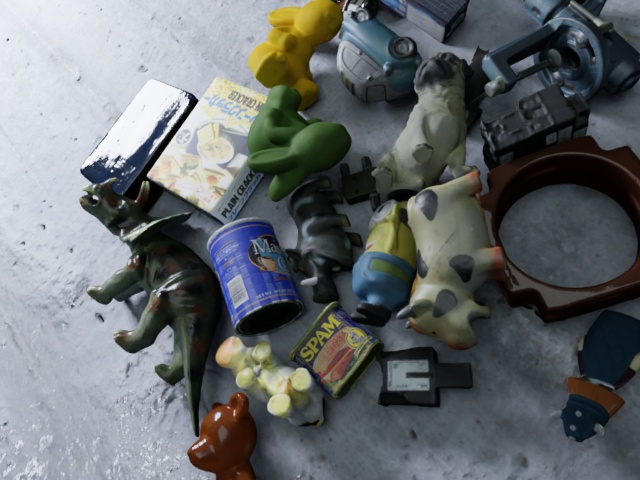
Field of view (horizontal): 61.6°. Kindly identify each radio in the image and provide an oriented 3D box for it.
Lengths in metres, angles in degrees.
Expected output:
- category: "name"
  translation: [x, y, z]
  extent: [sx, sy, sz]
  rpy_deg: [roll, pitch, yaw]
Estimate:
- category: "radio"
  translation: [-0.310, -0.168, 0.959]
  extent: [0.131, 0.073, 0.229]
  rpy_deg: [30, 80, 28]

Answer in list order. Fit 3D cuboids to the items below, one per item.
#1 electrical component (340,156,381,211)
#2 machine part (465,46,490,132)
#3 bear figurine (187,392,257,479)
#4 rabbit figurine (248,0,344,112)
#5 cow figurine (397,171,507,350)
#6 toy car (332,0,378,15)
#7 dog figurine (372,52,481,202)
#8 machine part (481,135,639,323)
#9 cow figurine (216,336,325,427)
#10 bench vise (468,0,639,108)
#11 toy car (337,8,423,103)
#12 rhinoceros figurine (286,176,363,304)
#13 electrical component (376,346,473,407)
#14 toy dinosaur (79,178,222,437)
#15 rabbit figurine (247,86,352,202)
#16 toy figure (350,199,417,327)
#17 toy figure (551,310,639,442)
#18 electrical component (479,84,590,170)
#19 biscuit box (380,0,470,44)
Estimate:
- category: "electrical component"
  translation: [0.062, -0.081, 0.817]
  extent: [0.063, 0.021, 0.094]
  rpy_deg: [-17, 65, 13]
- category: "machine part"
  translation: [0.222, -0.224, 0.809]
  extent: [0.084, 0.039, 0.139]
  rpy_deg: [23, 81, 34]
- category: "bear figurine"
  translation: [-0.123, 0.301, 0.664]
  extent: [0.120, 0.132, 0.196]
  rpy_deg: [-32, 74, 49]
- category: "rabbit figurine"
  translation: [-0.030, -0.325, 0.895]
  extent: [0.173, 0.121, 0.162]
  rpy_deg: [-45, 37, 21]
- category: "cow figurine"
  translation: [0.146, 0.029, 0.622]
  extent: [0.127, 0.085, 0.195]
  rpy_deg: [-14, 69, 15]
- category: "toy car"
  translation: [0.096, -0.470, 0.944]
  extent: [0.089, 0.053, 0.202]
  rpy_deg: [35, 83, 25]
- category: "dog figurine"
  translation: [0.145, -0.152, 0.765]
  extent: [0.172, 0.121, 0.190]
  rpy_deg: [-29, 44, 46]
- category: "machine part"
  translation: [0.307, -0.012, 0.667]
  extent: [0.201, 0.087, 0.201]
  rpy_deg: [-20, 66, 12]
- category: "cow figurine"
  translation: [-0.065, 0.188, 0.725]
  extent: [0.168, 0.098, 0.068]
  rpy_deg: [24, 68, 40]
- category: "bench vise"
  translation: [0.311, -0.269, 0.736]
  extent: [0.241, 0.129, 0.223]
  rpy_deg: [-29, 81, -13]
- category: "toy car"
  translation: [0.080, -0.270, 0.825]
  extent: [0.162, 0.109, 0.103]
  rpy_deg: [44, 86, 12]
- category: "rhinoceros figurine"
  translation: [-0.002, -0.002, 0.780]
  extent: [0.112, 0.073, 0.190]
  rpy_deg: [-20, 64, 10]
- category: "electrical component"
  translation: [0.132, 0.171, 0.678]
  extent: [0.119, 0.047, 0.075]
  rpy_deg: [-9, 67, 16]
- category: "toy dinosaur"
  translation: [-0.223, 0.075, 0.812]
  extent: [0.192, 0.131, 0.405]
  rpy_deg: [-44, 68, 0]
- category: "rabbit figurine"
  translation: [-0.036, -0.141, 0.781]
  extent: [0.159, 0.121, 0.170]
  rpy_deg: [-47, 37, -17]
- category: "toy figure"
  translation: [0.095, 0.029, 0.721]
  extent: [0.082, 0.089, 0.180]
  rpy_deg: [-20, 46, 52]
- category: "toy figure"
  translation: [0.320, 0.157, 0.610]
  extent: [0.058, 0.064, 0.154]
  rpy_deg: [26, 83, -12]
- category: "electrical component"
  translation: [0.284, -0.139, 0.709]
  extent: [0.134, 0.114, 0.058]
  rpy_deg: [-22, 68, 10]
- category: "biscuit box"
  translation: [0.141, -0.406, 0.868]
  extent: [0.203, 0.059, 0.063]
  rpy_deg: [40, 88, 12]
